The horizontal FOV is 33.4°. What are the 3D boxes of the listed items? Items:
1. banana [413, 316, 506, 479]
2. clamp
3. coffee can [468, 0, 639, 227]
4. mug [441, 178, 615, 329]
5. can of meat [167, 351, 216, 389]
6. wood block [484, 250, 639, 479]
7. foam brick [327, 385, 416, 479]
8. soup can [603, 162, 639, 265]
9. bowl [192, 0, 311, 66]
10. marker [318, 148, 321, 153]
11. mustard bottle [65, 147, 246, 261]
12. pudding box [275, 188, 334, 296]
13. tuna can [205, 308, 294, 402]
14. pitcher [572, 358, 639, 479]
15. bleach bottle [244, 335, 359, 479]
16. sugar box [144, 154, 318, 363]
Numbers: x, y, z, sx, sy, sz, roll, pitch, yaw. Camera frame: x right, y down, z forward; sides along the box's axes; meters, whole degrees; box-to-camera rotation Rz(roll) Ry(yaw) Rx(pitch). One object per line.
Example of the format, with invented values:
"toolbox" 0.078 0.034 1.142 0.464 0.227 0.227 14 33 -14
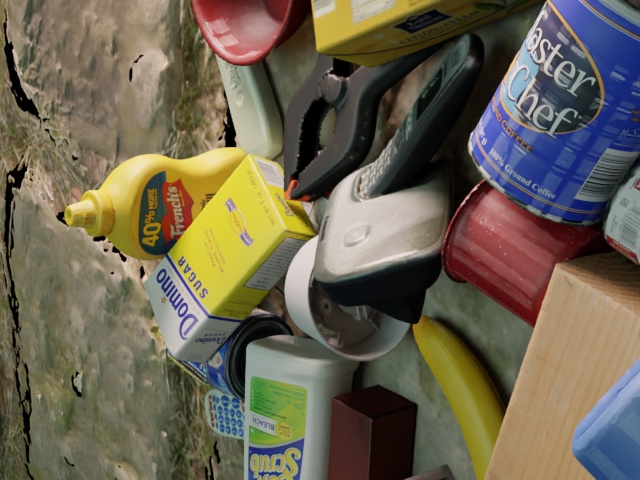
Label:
"banana" 0.118 0.147 0.807 0.070 0.037 0.198 -26 76 49
"clamp" 0.016 -0.130 0.866 0.165 0.036 0.210 48 119 39
"coffee can" 0.166 -0.094 0.650 0.103 0.102 0.140 53 134 32
"mug" 0.144 0.017 0.720 0.082 0.093 0.117 37 155 36
"can of meat" -0.111 0.091 1.069 0.102 0.057 0.084 29 121 46
"wood block" 0.179 0.119 0.683 0.091 0.090 0.206 37 123 41
"foam brick" 0.043 0.170 0.893 0.053 0.051 0.078 20 112 47
"soup can" 0.225 0.001 0.621 0.102 0.068 0.068 41 126 40
"bowl" -0.050 -0.234 0.934 0.162 0.055 0.162 13 106 50
"marker" 0.018 -0.057 0.910 0.121 0.020 0.020 37 124 42
"mustard bottle" -0.143 -0.031 0.977 0.058 0.191 0.096 28 118 46
"pudding box" -0.006 0.001 0.935 0.090 0.039 0.113 39 122 43
"tuna can" -0.063 0.107 0.988 0.034 0.085 0.086 14 108 48
"pitcher" 0.253 0.138 0.516 0.243 0.149 0.145 43 135 14
"bleach bottle" -0.021 0.217 0.952 0.103 0.067 0.251 9 101 38
"sugar box" -0.083 0.019 0.934 0.176 0.048 0.093 -47 51 26
